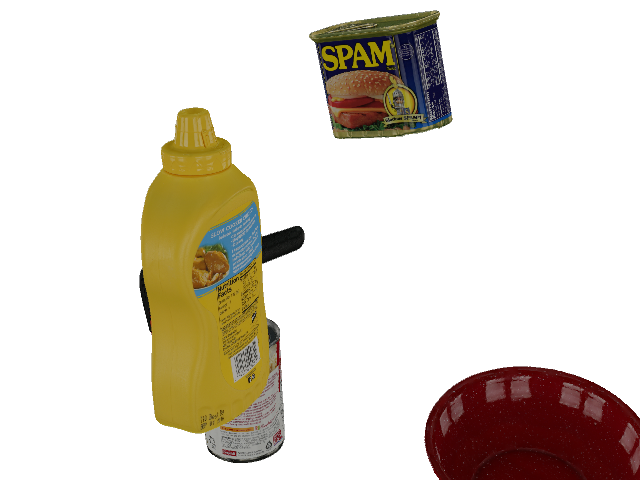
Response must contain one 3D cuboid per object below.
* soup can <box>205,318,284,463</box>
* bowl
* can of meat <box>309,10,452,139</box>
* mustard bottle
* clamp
[{"bbox_3d":[-0.064,0.120,0.870,0.068,0.102,0.068,-2,23,1],"label":"soup can"},{"bbox_3d":[0.155,0.163,0.769,0.162,0.055,0.162,-1,35,0],"label":"bowl"},{"bbox_3d":[0.047,-0.125,0.817,0.102,0.084,0.057,3,22,41],"label":"can of meat"},{"bbox_3d":[-0.070,0.014,0.651,0.058,0.192,0.096,10,25,26],"label":"mustard bottle"},{"bbox_3d":[-0.129,0.020,1.072,0.165,0.036,0.209,20,38,16],"label":"clamp"}]
